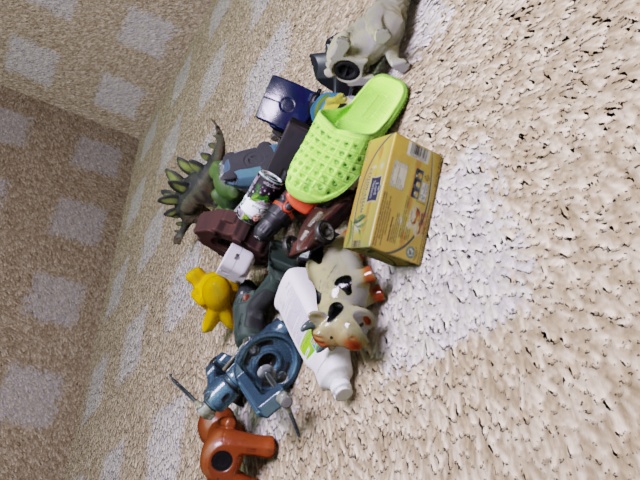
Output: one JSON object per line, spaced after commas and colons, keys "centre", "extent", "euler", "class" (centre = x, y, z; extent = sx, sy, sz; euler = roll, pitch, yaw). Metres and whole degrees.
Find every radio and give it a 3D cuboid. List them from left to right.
{"centre": [-0.081, -0.147, 1.151], "extent": [0.229, 0.073, 0.131], "euler": [-60, 10, 17], "class": "radio"}

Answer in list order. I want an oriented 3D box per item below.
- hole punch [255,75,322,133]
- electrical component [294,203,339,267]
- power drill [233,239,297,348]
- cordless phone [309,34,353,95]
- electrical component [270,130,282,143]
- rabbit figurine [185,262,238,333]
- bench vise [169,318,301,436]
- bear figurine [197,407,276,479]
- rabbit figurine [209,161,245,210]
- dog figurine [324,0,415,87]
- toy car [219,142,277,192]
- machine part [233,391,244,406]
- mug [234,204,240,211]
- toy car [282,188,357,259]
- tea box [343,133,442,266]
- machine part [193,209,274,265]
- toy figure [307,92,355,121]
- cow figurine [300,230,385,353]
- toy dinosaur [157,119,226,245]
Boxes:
{"centre": [-0.071, -0.298, 1.213], "extent": [0.116, 0.092, 0.142], "euler": [24, 90, 26], "class": "hole punch"}
{"centre": [-0.002, -0.003, 0.983], "extent": [0.075, 0.047, 0.119], "euler": [-4, 68, 60], "class": "electrical component"}
{"centre": [-0.117, 0.098, 1.087], "extent": [0.207, 0.086, 0.232], "euler": [-49, 24, 26], "class": "power drill"}
{"centre": [0.074, -0.385, 1.082], "extent": [0.184, 0.088, 0.147], "euler": [-40, 39, 26], "class": "cordless phone"}
{"centre": [-0.083, -0.274, 1.308], "extent": [0.102, 0.045, 0.078], "euler": [-50, 6, 28], "class": "electrical component"}
{"centre": [-0.240, 0.127, 1.220], "extent": [0.173, 0.122, 0.162], "euler": [155, 112, -73], "class": "rabbit figurine"}
{"centre": [-0.114, 0.237, 0.907], "extent": [0.224, 0.128, 0.241], "euler": [-34, 22, -14], "class": "bench vise"}
{"centre": [-0.165, 0.372, 0.995], "extent": [0.196, 0.132, 0.120], "euler": [-169, 99, -80], "class": "bear figurine"}
{"centre": [-0.226, -0.098, 1.407], "extent": [0.159, 0.121, 0.170], "euler": [-113, 31, -43], "class": "rabbit figurine"}
{"centre": [0.090, -0.389, 0.982], "extent": [0.172, 0.121, 0.190], "euler": [-5, 59, 23], "class": "dog figurine"}
{"centre": [-0.156, -0.160, 1.288], "extent": [0.102, 0.162, 0.109], "euler": [73, -176, -51], "class": "toy car"}
{"centre": [-0.142, 0.275, 1.066], "extent": [0.139, 0.039, 0.084], "euler": [-51, 39, 29], "class": "machine part"}
{"centre": [-0.162, -0.067, 1.285], "extent": [0.107, 0.080, 0.110], "euler": [-51, 25, 11], "class": "mug"}
{"centre": [0.010, -0.033, 0.875], "extent": [0.089, 0.053, 0.202], "euler": [-20, 14, 39], "class": "toy car"}
{"centre": [0.106, -0.055, 0.773], "extent": [0.068, 0.098, 0.169], "euler": [-2, 69, 60], "class": "tea box"}
{"centre": [-0.188, -0.002, 1.175], "extent": [0.179, 0.179, 0.056], "euler": [-17, 48, 57], "class": "machine part"}
{"centre": [0.038, -0.235, 1.028], "extent": [0.180, 0.082, 0.089], "euler": [28, 117, 54], "class": "toy figure"}
{"centre": [0.027, 0.082, 0.798], "extent": [0.127, 0.085, 0.195], "euler": [-28, 40, 5], "class": "cow figurine"}
{"centre": [-0.339, -0.142, 1.511], "extent": [0.471, 0.198, 0.105], "euler": [-51, 37, 35], "class": "toy dinosaur"}
